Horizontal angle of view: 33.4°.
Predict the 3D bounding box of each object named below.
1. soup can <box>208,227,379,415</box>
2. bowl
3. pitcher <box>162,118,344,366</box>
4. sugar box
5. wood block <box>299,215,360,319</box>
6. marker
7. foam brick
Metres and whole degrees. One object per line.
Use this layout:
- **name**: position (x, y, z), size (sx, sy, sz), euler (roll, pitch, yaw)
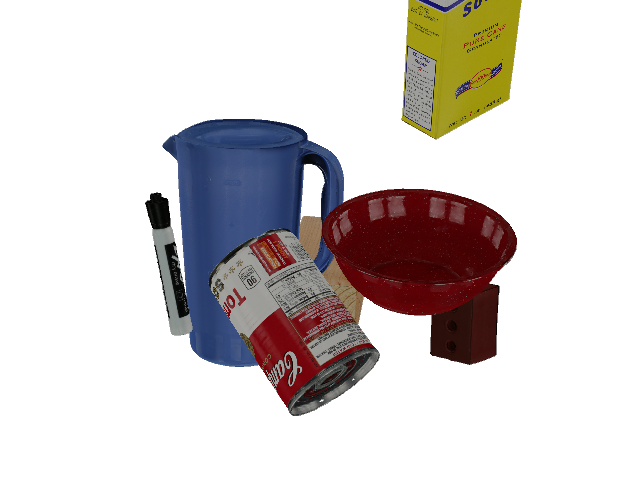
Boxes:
- **soup can**: position (-0.018, 0.051, 0.683), size (0.068, 0.102, 0.068), euler (-31, -20, -13)
- **bowl**: position (0.080, 0.016, 0.896), size (0.162, 0.055, 0.162), euler (1, 30, -1)
- **pitcher**: position (-0.071, 0.002, 1.093), size (0.144, 0.243, 0.149), euler (-10, 22, -29)
- **sugar box**: position (0.111, -0.174, 0.817), size (0.093, 0.176, 0.048), euler (-31, 51, -31)
- **wood block**: position (0.006, 0.050, 1.278), size (0.091, 0.090, 0.206), euler (5, 23, 5)
- **marker**: position (-0.126, 0.020, 0.886), size (0.020, 0.121, 0.020), euler (-8, 15, 2)
- **foam brick**: position (0.150, 0.083, 1.111), size (0.053, 0.078, 0.051), euler (11, 16, 40)
